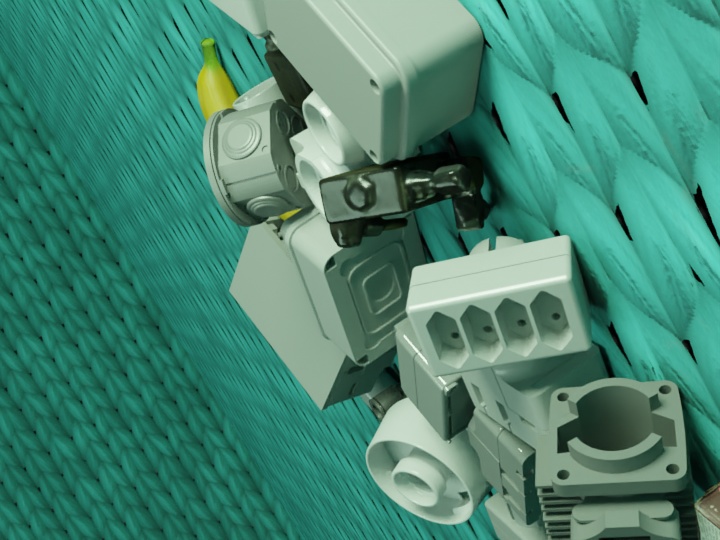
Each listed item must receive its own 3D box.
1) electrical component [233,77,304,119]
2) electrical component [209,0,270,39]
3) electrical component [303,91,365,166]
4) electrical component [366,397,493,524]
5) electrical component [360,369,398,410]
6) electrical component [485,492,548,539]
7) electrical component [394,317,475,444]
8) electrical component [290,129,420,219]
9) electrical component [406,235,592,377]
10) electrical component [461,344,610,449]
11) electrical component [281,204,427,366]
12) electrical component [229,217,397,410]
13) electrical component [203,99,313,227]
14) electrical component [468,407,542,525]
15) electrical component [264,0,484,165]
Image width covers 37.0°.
[{"bbox_3d":[-0.058,-0.102,0.797,0.077,0.043,0.079,59,175,-19],"label":"electrical component"},{"bbox_3d":[-0.062,-0.185,0.606,0.096,0.062,0.061,44,160,43],"label":"electrical component"},{"bbox_3d":[0.002,-0.090,0.605,0.066,0.055,0.048,63,164,-18],"label":"electrical component"},{"bbox_3d":[0.057,0.140,0.802,0.099,0.064,0.099,23,140,21],"label":"electrical component"},{"bbox_3d":[0.013,0.106,0.996,0.065,0.044,0.044,44,160,29],"label":"electrical component"},{"bbox_3d":[0.123,0.166,0.751,0.066,0.047,0.076,36,154,54],"label":"electrical component"},{"bbox_3d":[0.062,0.063,0.707,0.061,0.062,0.096,49,163,29],"label":"electrical component"},{"bbox_3d":[-0.002,-0.063,0.673,0.089,0.056,0.050,33,152,57],"label":"electrical component"},{"bbox_3d":[0.073,0.008,0.558,0.075,0.083,0.047,-77,-31,-53],"label":"electrical component"},{"bbox_3d":[0.097,0.058,0.610,0.089,0.050,0.055,32,150,59],"label":"electrical component"},{"bbox_3d":[0.000,0.000,0.750,0.057,0.078,0.113,40,157,42],"label":"electrical component"},{"bbox_3d":[-0.037,0.029,0.912,0.150,0.062,0.089,49,134,30],"label":"electrical component"},{"bbox_3d":[-0.066,-0.072,0.716,0.080,0.051,0.080,-12,-90,-68],"label":"electrical component"},{"bbox_3d":[0.106,0.111,0.687,0.055,0.050,0.089,47,161,36],"label":"electrical component"},{"bbox_3d":[0.003,-0.119,0.540,0.113,0.057,0.078,52,164,22],"label":"electrical component"}]
